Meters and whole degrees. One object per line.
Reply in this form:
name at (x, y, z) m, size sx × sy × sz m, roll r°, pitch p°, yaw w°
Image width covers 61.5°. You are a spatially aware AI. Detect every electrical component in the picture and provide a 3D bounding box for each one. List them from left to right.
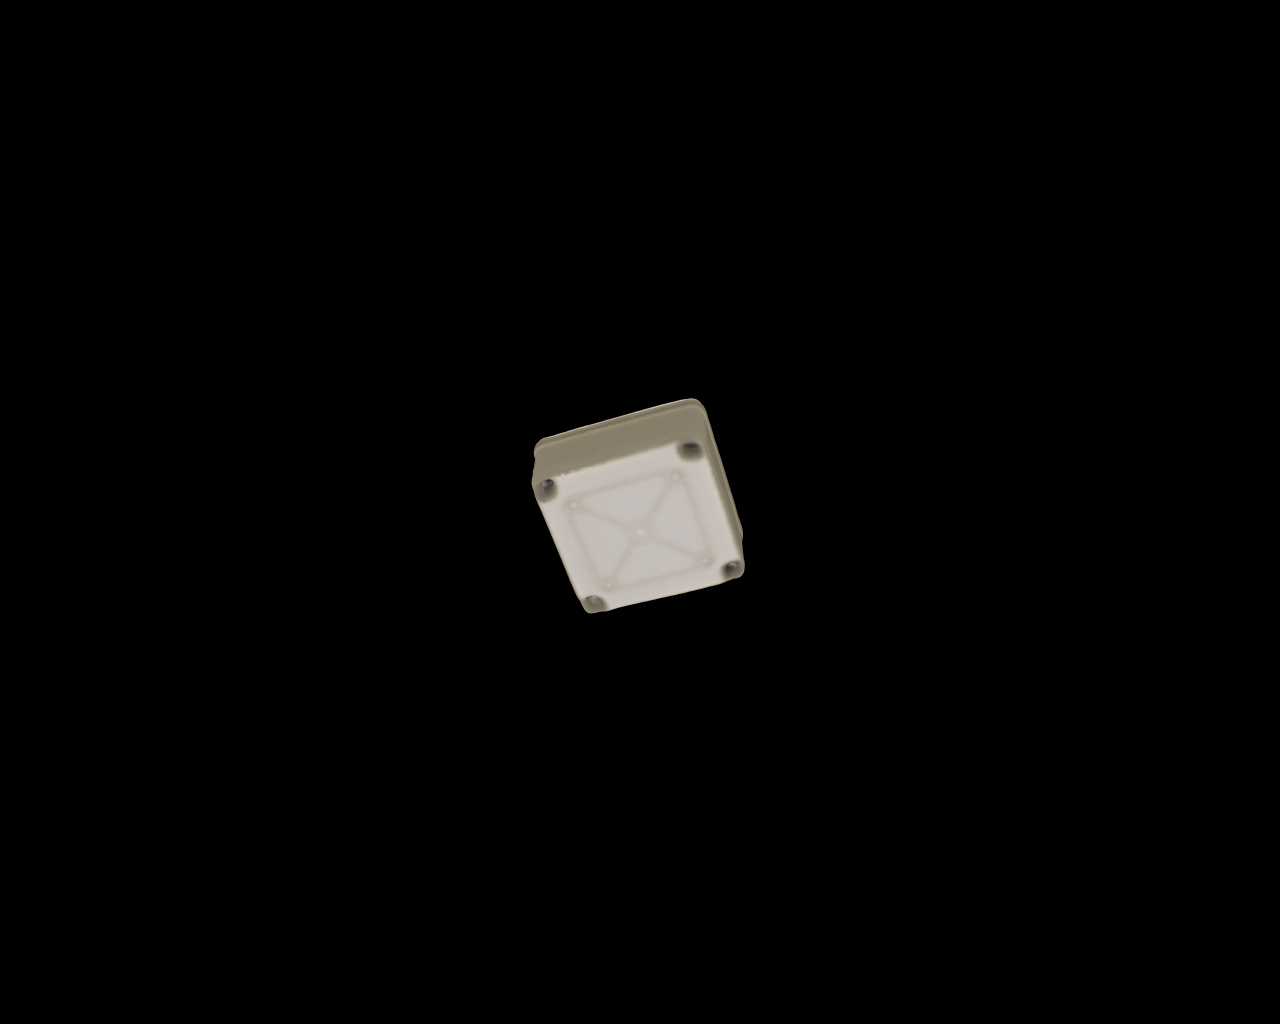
electrical component at (0.001, -0.003, 0.650) m, size 0.109 × 0.108 × 0.056 m, roll -15°, pitch 32°, yaw 9°
